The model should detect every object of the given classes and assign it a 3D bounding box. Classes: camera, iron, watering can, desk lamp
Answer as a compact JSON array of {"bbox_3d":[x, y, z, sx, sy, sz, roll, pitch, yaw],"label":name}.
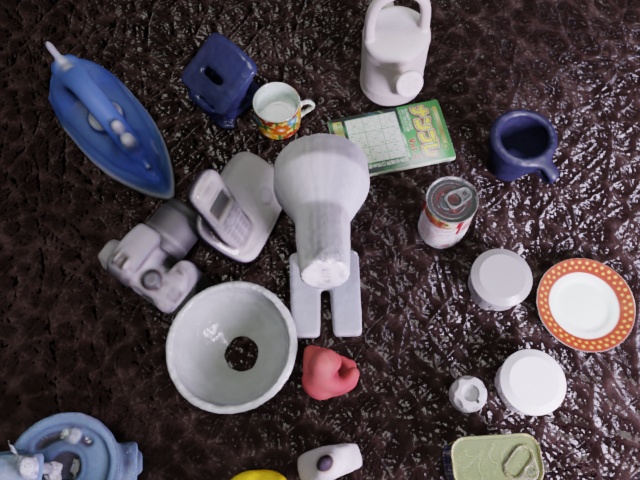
[{"bbox_3d":[-0.211,0.016,0.784,0.143,0.101,0.137,31,73,13],"label":"camera"},{"bbox_3d":[-0.308,-0.176,0.839,0.119,0.141,0.258,-40,73,-12],"label":"iron"},{"bbox_3d":[0.114,-0.285,0.836,0.101,0.194,0.172,-30,71,-9],"label":"watering can"},{"bbox_3d":[0.007,0.003,0.720,0.118,0.213,0.203,-4,69,1],"label":"desk lamp"}]

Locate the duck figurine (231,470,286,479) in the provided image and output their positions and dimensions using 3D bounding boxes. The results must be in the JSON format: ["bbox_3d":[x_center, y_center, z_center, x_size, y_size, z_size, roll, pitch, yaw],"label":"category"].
[{"bbox_3d":[-0.086,0.314,0.674,0.104,0.086,0.077,-24,70,-7],"label":"duck figurine"}]

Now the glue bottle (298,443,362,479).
[{"bbox_3d":[0.009,0.252,0.647,0.078,0.173,0.037,-16,69,-4],"label":"glue bottle"}]

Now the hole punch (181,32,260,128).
[{"bbox_3d":[-0.153,-0.246,0.886,0.108,0.091,0.101,42,76,16],"label":"hole punch"}]

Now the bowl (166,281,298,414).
[{"bbox_3d":[-0.109,0.143,0.745,0.167,0.075,0.167,-1,69,2],"label":"bowl"}]

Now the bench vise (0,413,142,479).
[{"bbox_3d":[-0.325,0.267,0.629,0.207,0.220,0.121,-23,70,-6],"label":"bench vise"}]

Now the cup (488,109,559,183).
[{"bbox_3d":[0.288,-0.115,0.817,0.092,0.095,0.117,-32,71,-9],"label":"cup"}]

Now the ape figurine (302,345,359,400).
[{"bbox_3d":[0.008,0.163,0.724,0.076,0.092,0.077,-38,72,-11],"label":"ape figurine"}]

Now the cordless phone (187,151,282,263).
[{"bbox_3d":[-0.113,-0.064,0.765,0.094,0.185,0.148,19,71,10],"label":"cordless phone"}]
